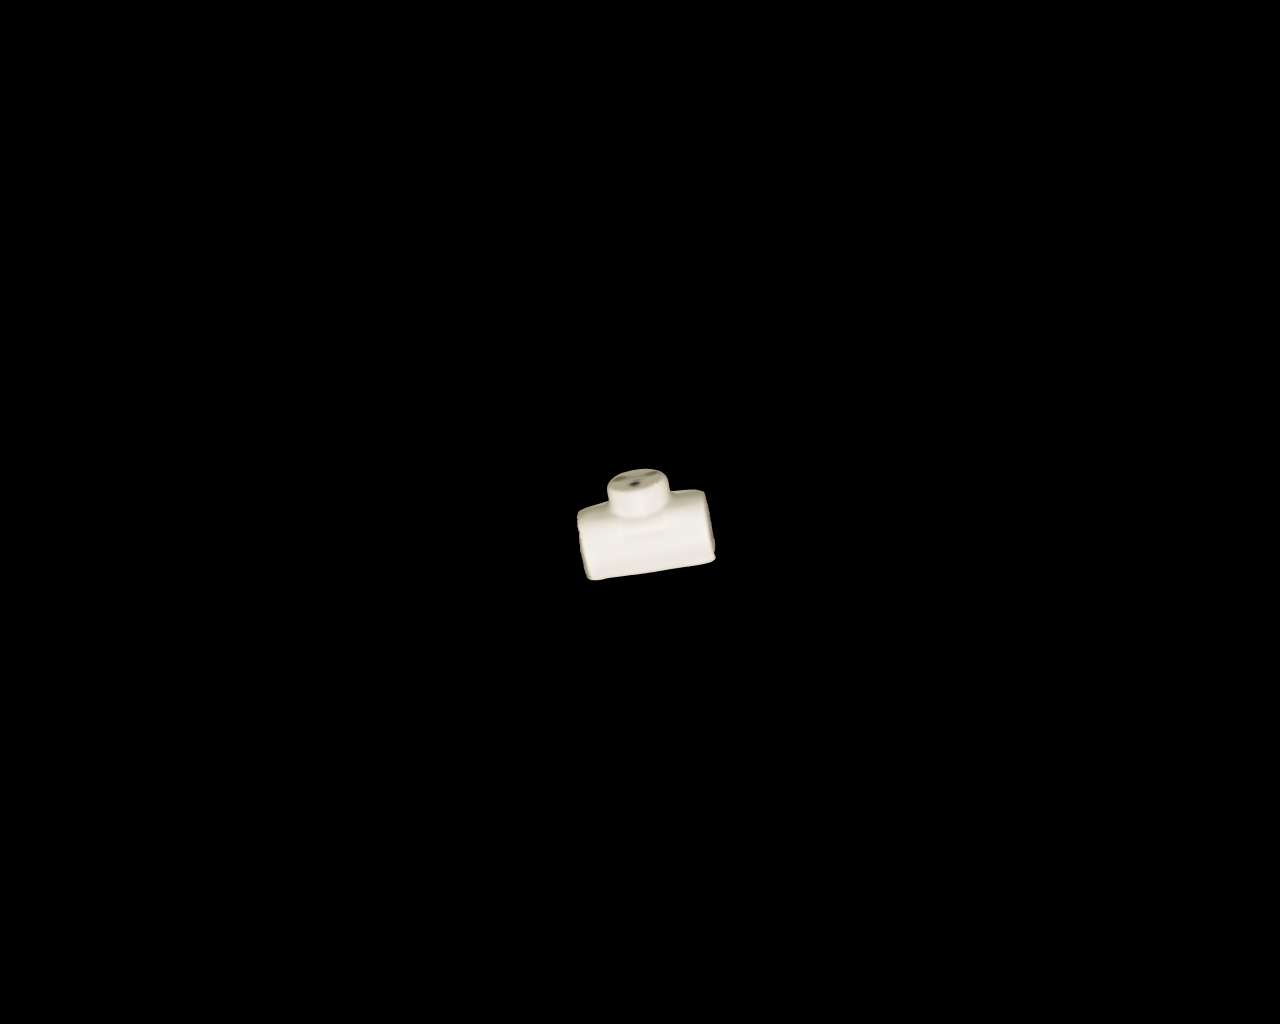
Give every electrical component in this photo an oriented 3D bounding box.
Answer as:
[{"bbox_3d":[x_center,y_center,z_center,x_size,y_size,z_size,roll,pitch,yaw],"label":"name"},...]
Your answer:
[{"bbox_3d":[0.001,-0.003,0.650,0.077,0.079,0.043,-10,20,3],"label":"electrical component"}]
